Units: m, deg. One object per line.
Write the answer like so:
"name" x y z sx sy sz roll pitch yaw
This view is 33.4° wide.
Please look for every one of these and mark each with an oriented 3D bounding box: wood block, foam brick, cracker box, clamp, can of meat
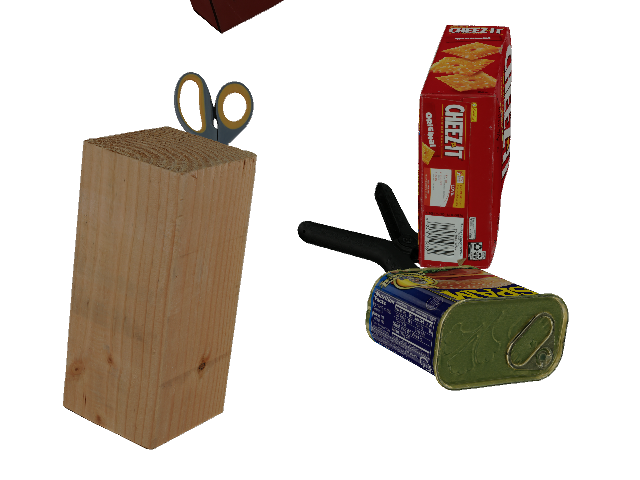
"wood block" -0.117 0.031 0.774 0.090 0.206 0.090 19 21 28
"foam brick" -0.073 -0.226 0.923 0.078 0.051 0.053 -32 48 -15
"cracker box" 0.138 -0.093 0.989 0.072 0.164 0.213 4 27 12
"clamp" 0.086 0.014 1.246 0.164 0.036 0.210 -22 52 -39
"can of meat" 0.091 0.052 0.684 0.101 0.057 0.084 -2 14 -31

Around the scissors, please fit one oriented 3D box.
"scissors" -0.103 -0.088 1.156 0.096 0.202 0.016 -15 -4 -19
